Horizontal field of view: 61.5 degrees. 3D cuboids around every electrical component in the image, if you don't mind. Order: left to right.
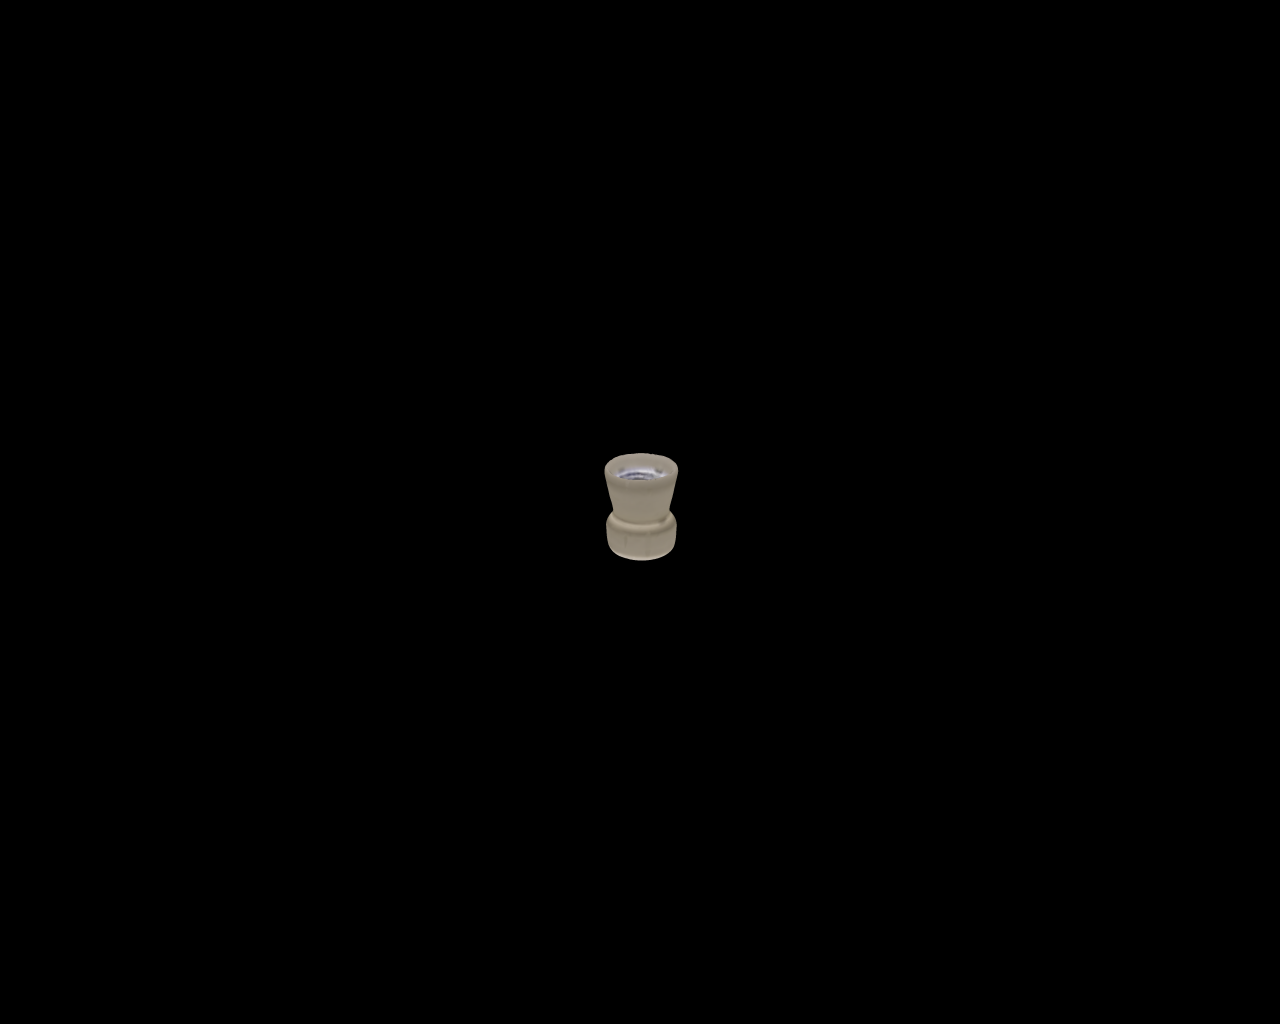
[{"bbox_3d":[0.001,-0.003,0.650,0.045,0.055,0.045,0,24,0],"label":"electrical component"}]
